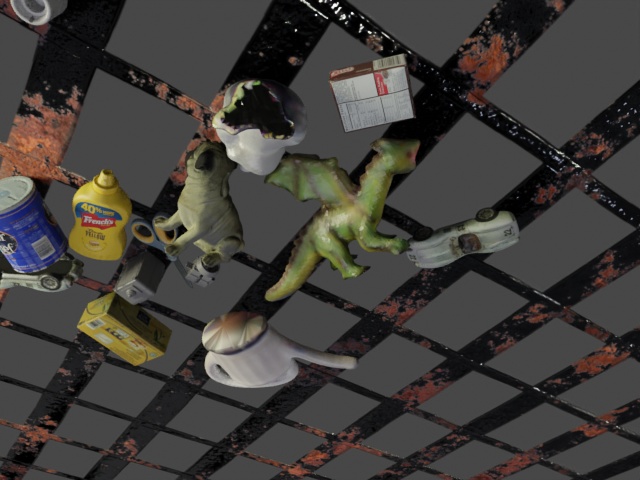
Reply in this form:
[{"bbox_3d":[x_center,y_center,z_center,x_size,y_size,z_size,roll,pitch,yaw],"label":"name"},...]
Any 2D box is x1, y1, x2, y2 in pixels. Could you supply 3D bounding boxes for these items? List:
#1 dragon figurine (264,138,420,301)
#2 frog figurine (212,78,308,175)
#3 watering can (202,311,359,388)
[{"bbox_3d":[0.003,-0.045,0.889,0.407,0.124,0.240,-27,108,22],"label":"dragon figurine"},{"bbox_3d":[-0.086,-0.167,0.781,0.137,0.124,0.158,-9,168,0],"label":"frog figurine"},{"bbox_3d":[-0.108,0.242,1.120,0.346,0.106,0.220,-14,129,17],"label":"watering can"}]
